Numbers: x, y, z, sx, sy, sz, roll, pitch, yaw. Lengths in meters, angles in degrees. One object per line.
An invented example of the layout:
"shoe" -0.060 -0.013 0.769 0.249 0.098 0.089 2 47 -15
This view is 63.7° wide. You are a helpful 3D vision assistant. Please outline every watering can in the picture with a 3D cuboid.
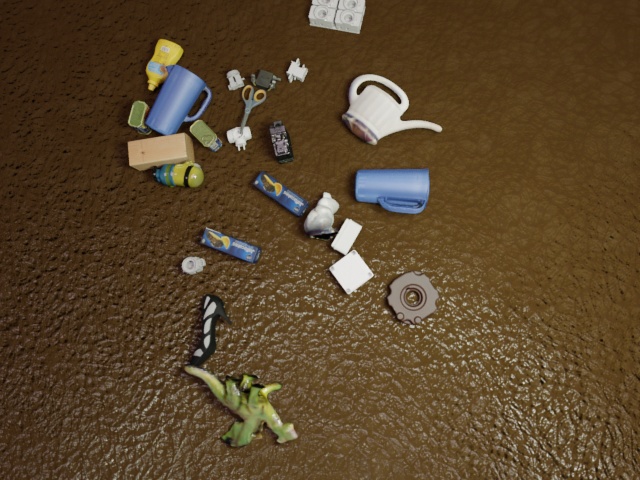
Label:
"watering can" 0.227 -0.420 1.771 0.349 0.225 0.103 41 -1 9

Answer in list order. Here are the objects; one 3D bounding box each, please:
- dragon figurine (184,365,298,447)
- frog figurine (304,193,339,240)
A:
"dragon figurine" -0.264 0.561 1.679 0.411 0.242 0.122 11 2 7
"frog figurine" 0.005 -0.087 1.729 0.123 0.162 0.135 -4 -16 0
